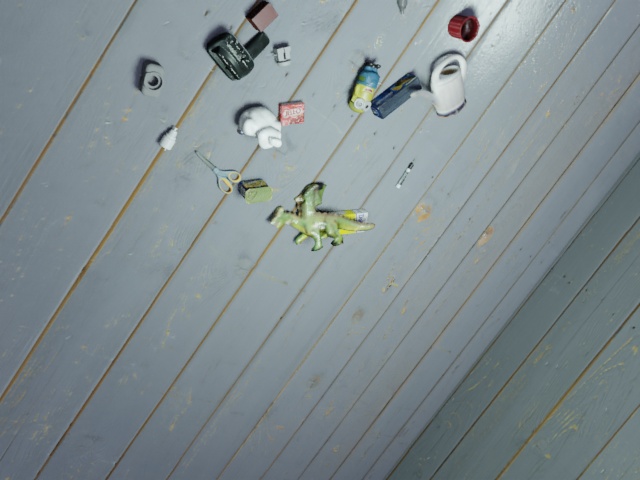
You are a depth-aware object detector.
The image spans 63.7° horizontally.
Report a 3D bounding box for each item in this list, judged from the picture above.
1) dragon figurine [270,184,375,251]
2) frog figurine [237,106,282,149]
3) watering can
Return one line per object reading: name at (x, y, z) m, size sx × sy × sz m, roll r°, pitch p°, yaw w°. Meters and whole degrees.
dragon figurine at (0.006, -0.100, 1.983) m, size 0.412 × 0.123 × 0.239 m, roll -17°, pitch 111°, yaw -14°
frog figurine at (-0.188, -0.366, 1.681) m, size 0.137 × 0.162 × 0.121 m, roll 5°, pitch 114°, yaw -33°
watering can at (0.467, -0.568, 1.986) m, size 0.352 × 0.105 × 0.219 m, roll -43°, pitch 131°, yaw -25°
